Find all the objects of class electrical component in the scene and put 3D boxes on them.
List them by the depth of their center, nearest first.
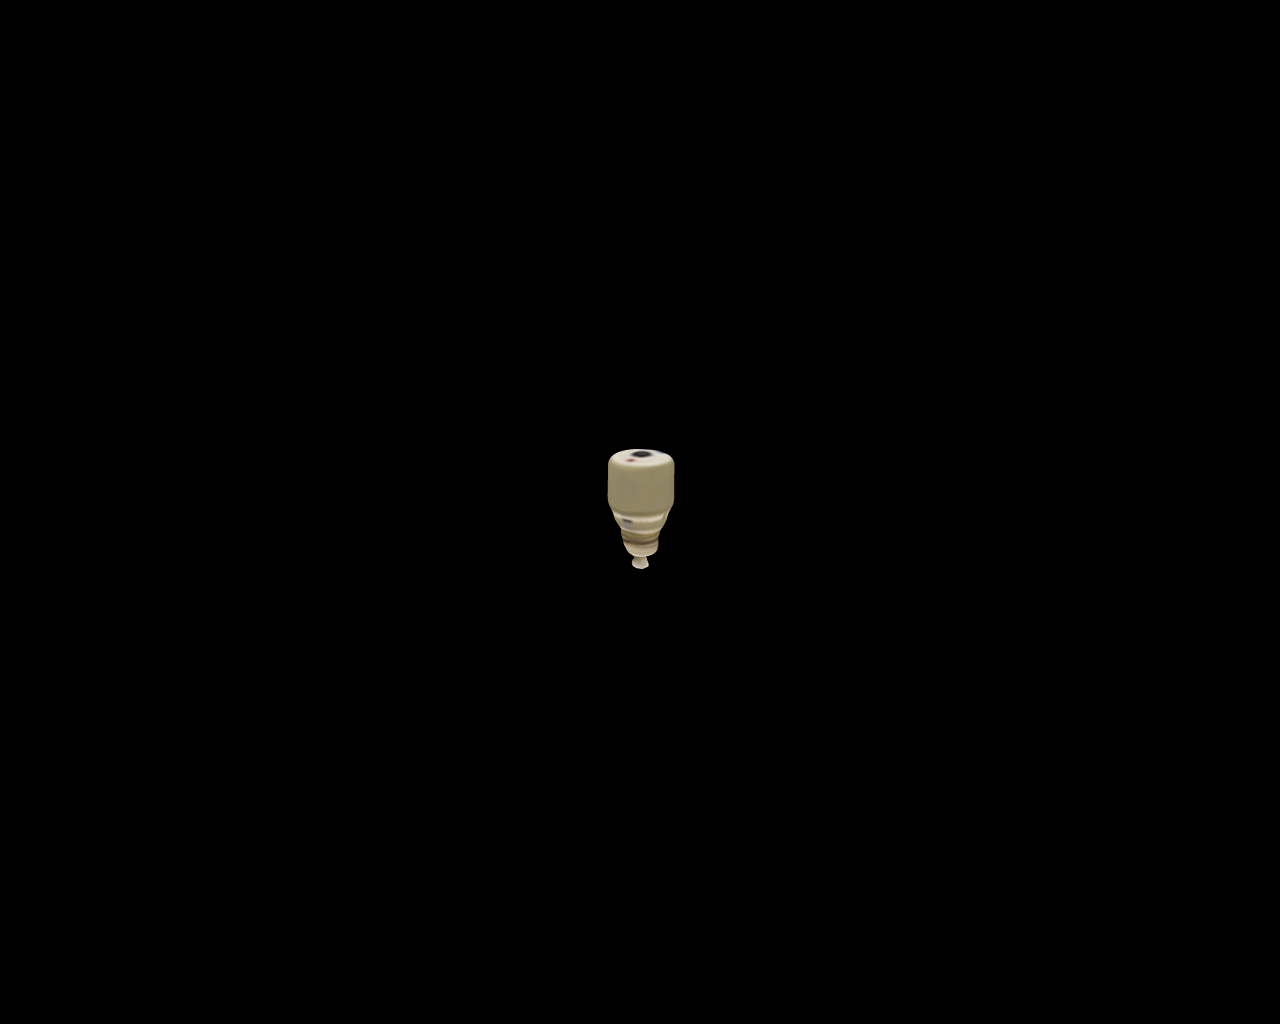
[{"bbox_3d":[0.001,-0.003,0.650,0.040,0.078,0.040,0,20,0],"label":"electrical component"}]
